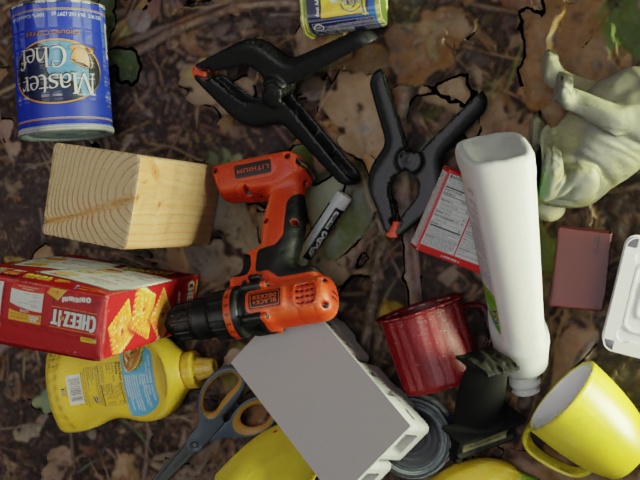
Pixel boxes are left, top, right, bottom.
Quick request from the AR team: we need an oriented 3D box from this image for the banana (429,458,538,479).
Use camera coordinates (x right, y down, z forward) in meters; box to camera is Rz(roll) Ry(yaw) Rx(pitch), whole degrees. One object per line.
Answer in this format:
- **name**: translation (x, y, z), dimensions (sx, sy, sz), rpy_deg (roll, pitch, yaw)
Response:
- **banana**: translation (0.125, 0.276, 1.083), dimensions (0.198, 0.037, 0.069), rpy_deg (-37, 80, 14)

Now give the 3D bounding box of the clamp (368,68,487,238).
- **clamp**: translation (0.104, -0.085, 1.084), dimensions (0.120, 0.039, 0.171), rpy_deg (7, 99, 20)

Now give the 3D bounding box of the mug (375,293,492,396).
- **mug**: translation (0.121, 0.101, 1.063), dimensions (0.117, 0.093, 0.081), rpy_deg (-18, 91, -21)

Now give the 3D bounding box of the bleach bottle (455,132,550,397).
- **bleach bottle**: translation (0.182, 0.030, 1.023), dimensions (0.068, 0.102, 0.251), rpy_deg (-10, 110, 3)

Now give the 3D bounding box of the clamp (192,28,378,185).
- **clamp**: translation (-0.036, -0.165, 1.109), dimensions (0.210, 0.036, 0.165), rpy_deg (24, 119, 18)

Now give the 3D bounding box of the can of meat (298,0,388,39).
- **can of meat**: translation (0.023, -0.264, 1.096), dimensions (0.084, 0.057, 0.102), rpy_deg (-5, 90, 14)

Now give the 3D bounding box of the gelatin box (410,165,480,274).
- **gelatin box**: translation (0.142, -0.021, 1.064), dimensions (0.073, 0.030, 0.089), rpy_deg (20, 98, -12)

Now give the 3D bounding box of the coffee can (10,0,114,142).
- **coffee can**: translation (-0.281, -0.183, 1.163), dimensions (0.103, 0.102, 0.140), rpy_deg (-4, 89, 16)

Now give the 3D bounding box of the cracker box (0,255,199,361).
- **cracker box**: translation (-0.242, 0.065, 1.098), dimensions (0.164, 0.213, 0.072), rpy_deg (9, 95, 16)

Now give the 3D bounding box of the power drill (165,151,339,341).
- **power drill**: translation (-0.072, 0.010, 1.096), dimensions (0.185, 0.057, 0.187), rpy_deg (-9, 66, 17)

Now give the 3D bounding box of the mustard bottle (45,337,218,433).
- **mustard bottle**: translation (-0.202, 0.152, 1.168), dimensions (0.192, 0.058, 0.096), rpy_deg (-10, 88, 17)

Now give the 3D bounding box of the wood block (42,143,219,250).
- **wood block**: translation (-0.183, -0.042, 1.083), dimensions (0.091, 0.206, 0.090), rpy_deg (10, 94, 15)

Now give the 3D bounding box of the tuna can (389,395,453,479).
- **tuna can**: translation (0.096, 0.201, 1.092), dimensions (0.086, 0.033, 0.086), rpy_deg (0, 90, 16)

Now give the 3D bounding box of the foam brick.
- **foam brick**: translation (0.253, 0.027, 1.034), dimensions (0.053, 0.051, 0.078), rpy_deg (8, 93, 15)

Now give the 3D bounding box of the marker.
- **marker**: translation (-0.007, 0.001, 1.128), dimensions (0.020, 0.020, 0.121), rpy_deg (37, 101, 13)

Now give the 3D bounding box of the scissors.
- **scissors**: translation (-0.115, 0.222, 1.162), dimensions (0.096, 0.016, 0.202), rpy_deg (23, 114, -7)
